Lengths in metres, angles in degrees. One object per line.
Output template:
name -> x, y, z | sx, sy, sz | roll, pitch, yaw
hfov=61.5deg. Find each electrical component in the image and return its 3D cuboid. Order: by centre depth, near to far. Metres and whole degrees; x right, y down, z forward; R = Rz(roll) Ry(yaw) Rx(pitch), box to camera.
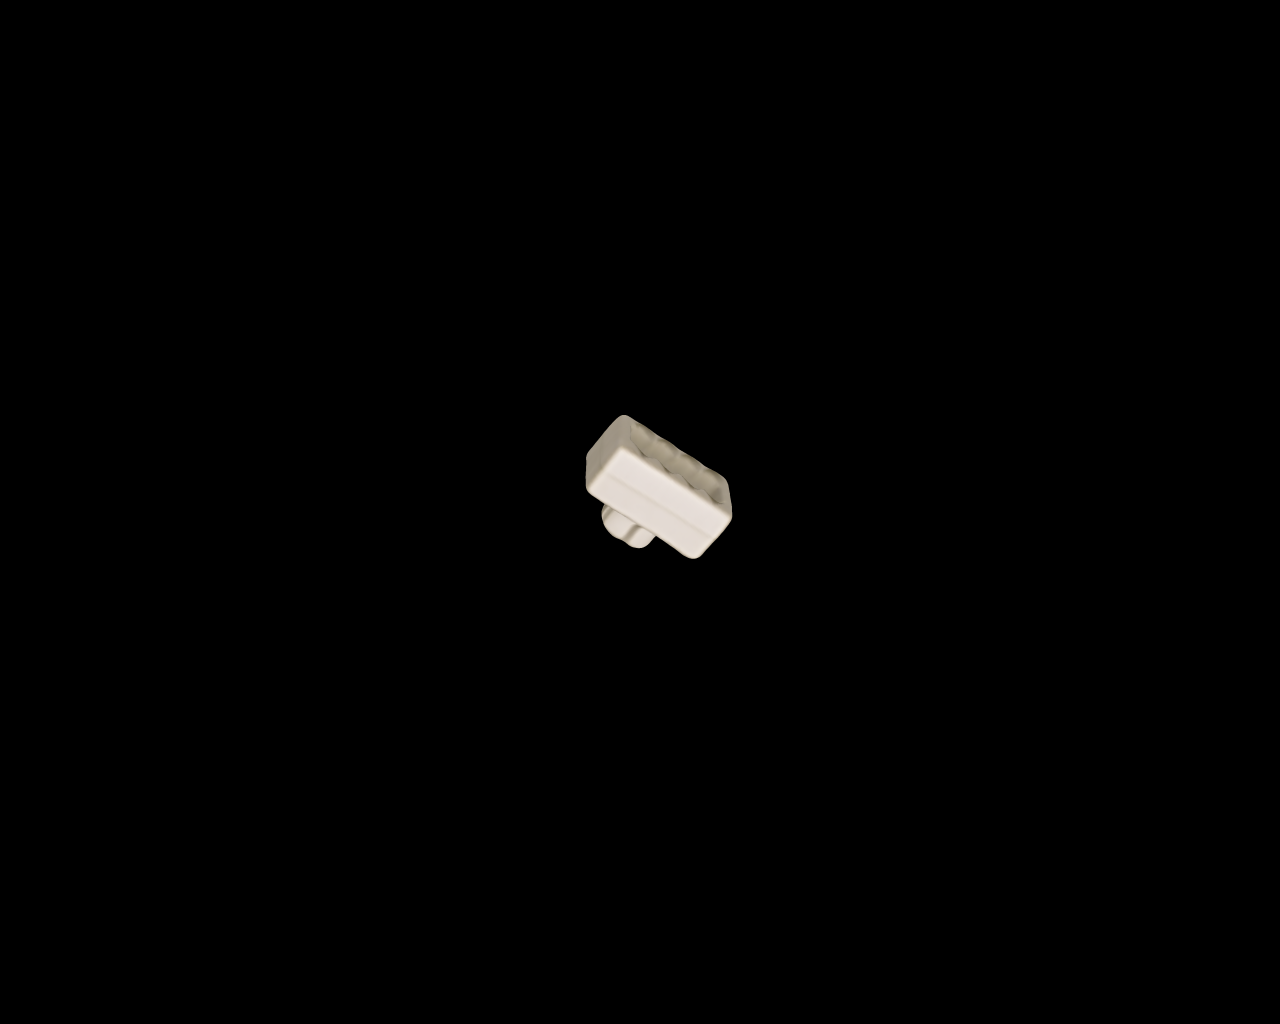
electrical component -> 0.001, -0.003, 0.650 | 0.083, 0.075, 0.047 | 32, 26, -18
